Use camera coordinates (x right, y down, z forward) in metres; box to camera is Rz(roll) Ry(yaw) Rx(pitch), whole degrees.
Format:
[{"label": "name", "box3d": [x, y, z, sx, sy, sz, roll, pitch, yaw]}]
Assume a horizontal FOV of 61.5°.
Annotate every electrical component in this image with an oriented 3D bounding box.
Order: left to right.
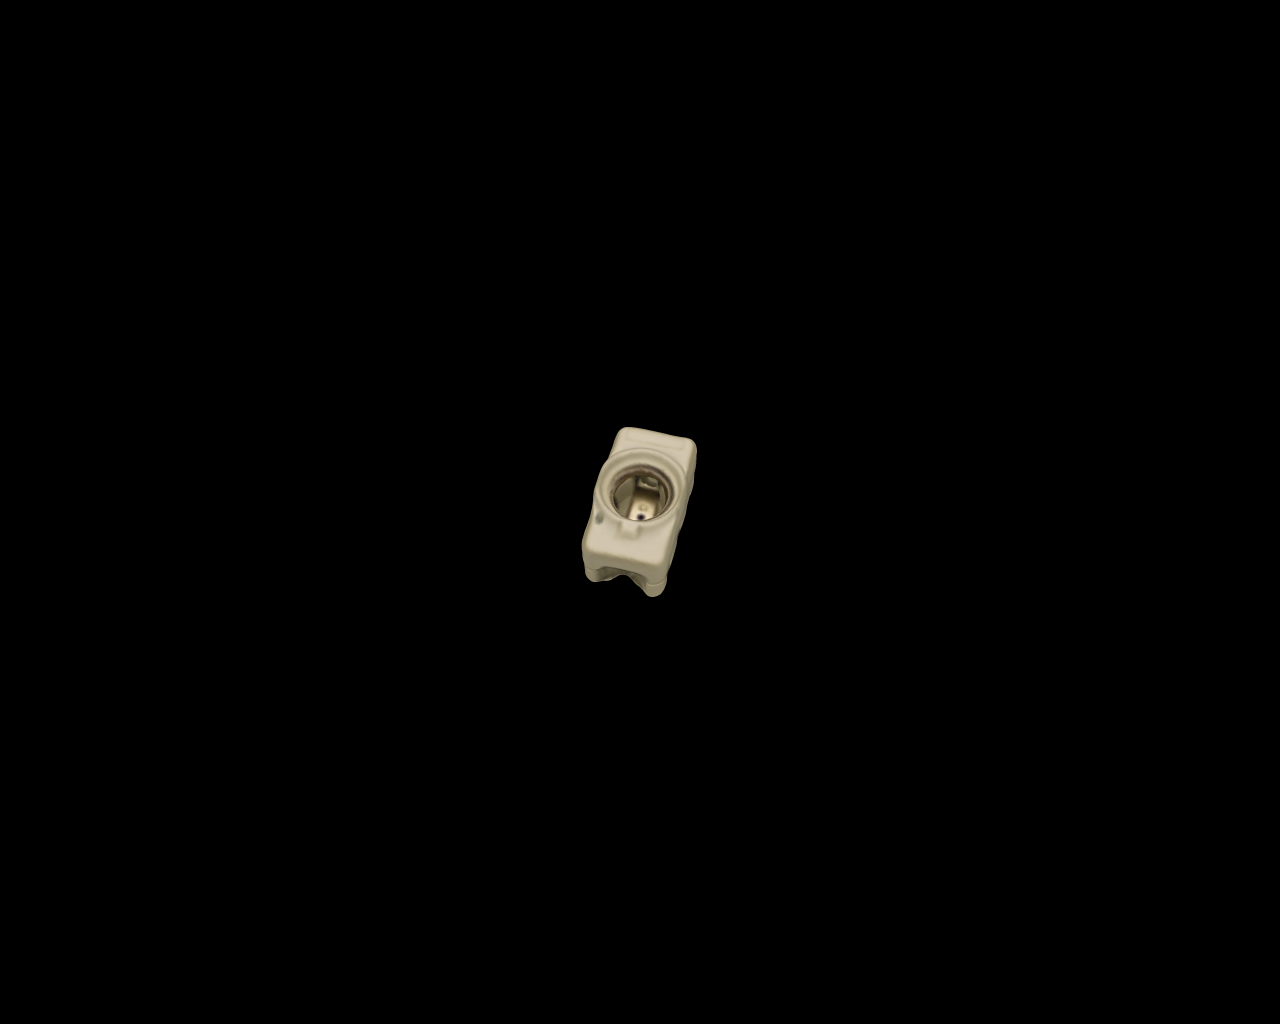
[{"label": "electrical component", "box3d": [0.001, -0.003, 0.650, 0.050, 0.090, 0.055, 13, -28, 7]}]
